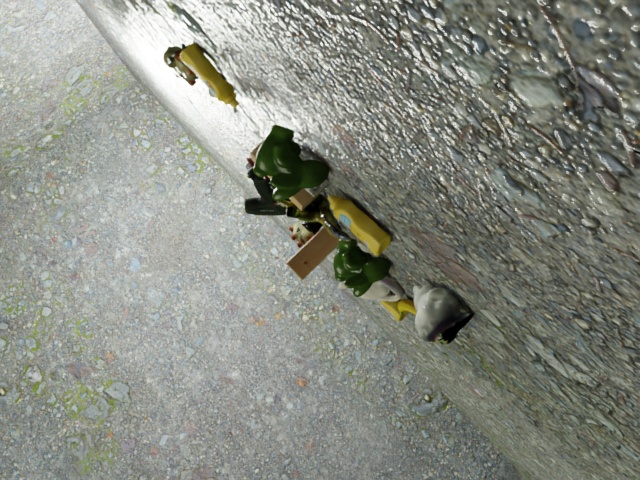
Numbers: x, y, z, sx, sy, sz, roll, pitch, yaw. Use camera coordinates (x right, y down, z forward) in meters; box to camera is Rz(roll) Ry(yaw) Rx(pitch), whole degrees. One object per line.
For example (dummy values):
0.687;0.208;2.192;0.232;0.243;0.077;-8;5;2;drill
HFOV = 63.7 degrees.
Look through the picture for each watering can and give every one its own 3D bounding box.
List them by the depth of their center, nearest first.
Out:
0.129;0.130;1.771;0.347;0.105;0.221;4;142;52;watering can

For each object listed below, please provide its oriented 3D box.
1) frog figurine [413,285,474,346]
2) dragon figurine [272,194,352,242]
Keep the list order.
0.264;0.162;1.229;0.162;0.123;0.134;52;144;38;frog figurine
0.005;-0.081;1.602;0.416;0.121;0.240;44;-170;34;dragon figurine
